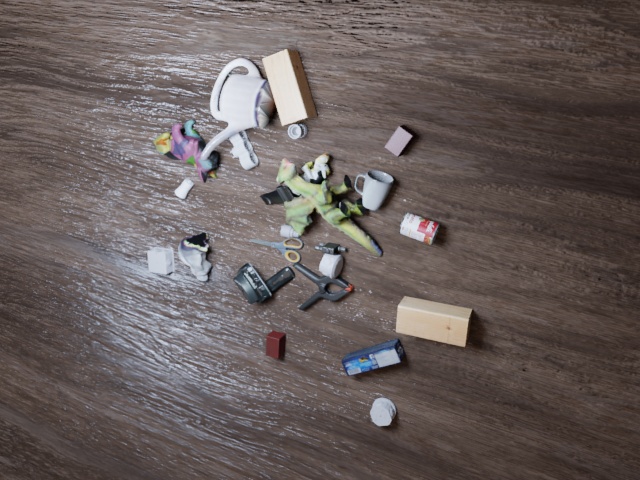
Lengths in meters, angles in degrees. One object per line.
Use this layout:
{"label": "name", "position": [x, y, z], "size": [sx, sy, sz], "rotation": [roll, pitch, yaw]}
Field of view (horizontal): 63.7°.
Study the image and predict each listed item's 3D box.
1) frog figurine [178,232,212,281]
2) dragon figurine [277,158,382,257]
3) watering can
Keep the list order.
{"label": "frog figurine", "position": [-0.448, 0.069, 1.839], "size": [0.140, 0.123, 0.156], "rotation": [45, 132, 44]}
{"label": "dragon figurine", "position": [0.005, -0.080, 1.594], "size": [0.241, 0.125, 0.405], "rotation": [-16, 114, 34]}
{"label": "watering can", "position": [-0.255, -0.401, 1.629], "size": [0.225, 0.104, 0.347], "rotation": [15, 91, 21]}
